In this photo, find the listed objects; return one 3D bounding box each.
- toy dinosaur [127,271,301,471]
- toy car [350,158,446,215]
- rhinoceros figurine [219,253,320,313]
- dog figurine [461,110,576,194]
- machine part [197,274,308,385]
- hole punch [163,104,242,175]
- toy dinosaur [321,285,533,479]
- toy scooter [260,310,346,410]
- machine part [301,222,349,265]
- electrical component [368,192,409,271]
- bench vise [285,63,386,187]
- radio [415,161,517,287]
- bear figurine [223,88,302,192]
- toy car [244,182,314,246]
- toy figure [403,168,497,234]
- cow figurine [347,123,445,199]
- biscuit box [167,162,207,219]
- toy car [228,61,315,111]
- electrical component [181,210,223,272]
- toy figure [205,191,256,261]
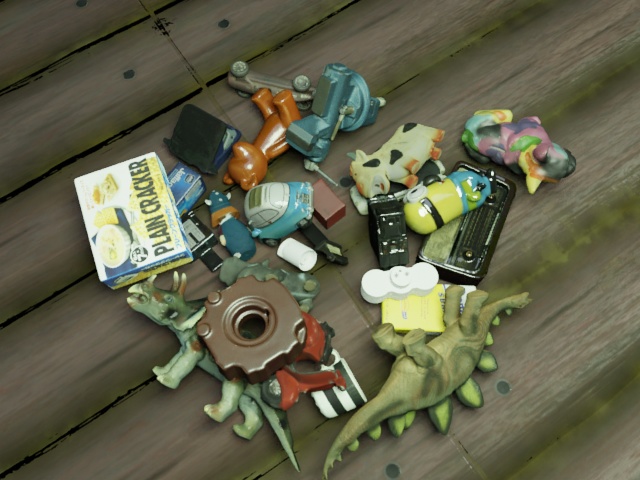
[{"bbox_3d":[-0.160,0.212,0.950,0.405,0.131,0.192,32,74,5],"label":"toy dinosaur"},{"bbox_3d":[0.159,-0.113,1.089,0.202,0.056,0.073,-21,64,-8],"label":"toy car"},{"bbox_3d":[-0.092,0.074,0.998,0.190,0.112,0.073,13,111,-8],"label":"rhinoceros figurine"},{"bbox_3d":[0.371,-0.168,1.018,0.192,0.108,0.219,11,28,4],"label":"dog figurine"},{"bbox_3d":[-0.110,0.141,0.876,0.179,0.056,0.179,-1,57,2],"label":"machine part"},{"bbox_3d":[-0.240,-0.209,1.124,0.142,0.092,0.115,31,104,9],"label":"hole punch"},{"bbox_3d":[0.176,0.224,0.898,0.471,0.105,0.198,-28,105,-13],"label":"toy dinosaur"},{"bbox_3d":[-0.017,0.201,0.905,0.135,0.075,0.184,2,50,11],"label":"toy scooter"},{"bbox_3d":[-0.002,-0.003,1.047,0.039,0.084,0.139,-50,64,16],"label":"machine part"},{"bbox_3d":[0.127,-0.009,1.010,0.058,0.115,0.134,-7,112,0],"label":"electrical component"},{"bbox_3d":[0.048,-0.244,1.080,0.129,0.223,0.240,27,33,34],"label":"bench vise"},{"bbox_3d":[0.284,-0.028,1.045,0.131,0.073,0.229,23,73,11],"label":"radio"},{"bbox_3d":[-0.127,-0.200,1.092,0.196,0.131,0.120,-43,38,-18],"label":"bear figurine"},{"bbox_3d":[-0.089,-0.059,1.015,0.103,0.162,0.109,21,62,-39],"label":"toy car"},{"bbox_3d":[0.238,-0.073,0.984,0.180,0.082,0.089,-18,68,-7],"label":"toy figure"},{"bbox_3d":[0.137,-0.154,1.029,0.127,0.085,0.195,29,61,28],"label":"cow figurine"},{"bbox_3d":[-0.315,-0.057,1.073,0.063,0.059,0.202,33,74,12],"label":"biscuit box"},{"bbox_3d":[-0.102,-0.325,1.152,0.202,0.089,0.053,16,69,5],"label":"toy car"},{"bbox_3d":[-0.241,0.009,1.056,0.075,0.047,0.119,-37,72,-11],"label":"electrical component"},{"bbox_3d":[-0.181,-0.029,1.062,0.058,0.064,0.154,-43,66,25],"label":"toy figure"}]
